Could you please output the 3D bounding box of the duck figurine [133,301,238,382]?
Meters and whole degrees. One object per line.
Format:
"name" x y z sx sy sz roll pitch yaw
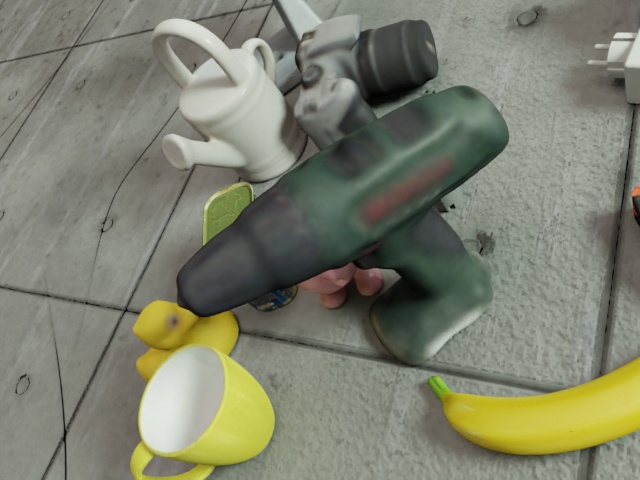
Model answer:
"duck figurine" -0.141 0.092 0.548 0.104 0.086 0.077 -38 48 5

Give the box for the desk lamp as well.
"desk lamp" -0.058 -0.299 0.669 0.203 0.214 0.117 -36 48 6

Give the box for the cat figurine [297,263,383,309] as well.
"cat figurine" 0.005 0.002 0.497 0.067 0.118 0.127 -20 52 19

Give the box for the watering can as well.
"watering can" -0.103 -0.149 0.611 0.100 0.195 0.173 -11 55 25

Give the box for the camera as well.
"camera" 0.047 -0.178 0.601 0.136 0.101 0.143 -9 56 27

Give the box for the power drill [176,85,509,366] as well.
"power drill" 0.043 0.009 0.408 0.229 0.209 0.075 -42 48 1
